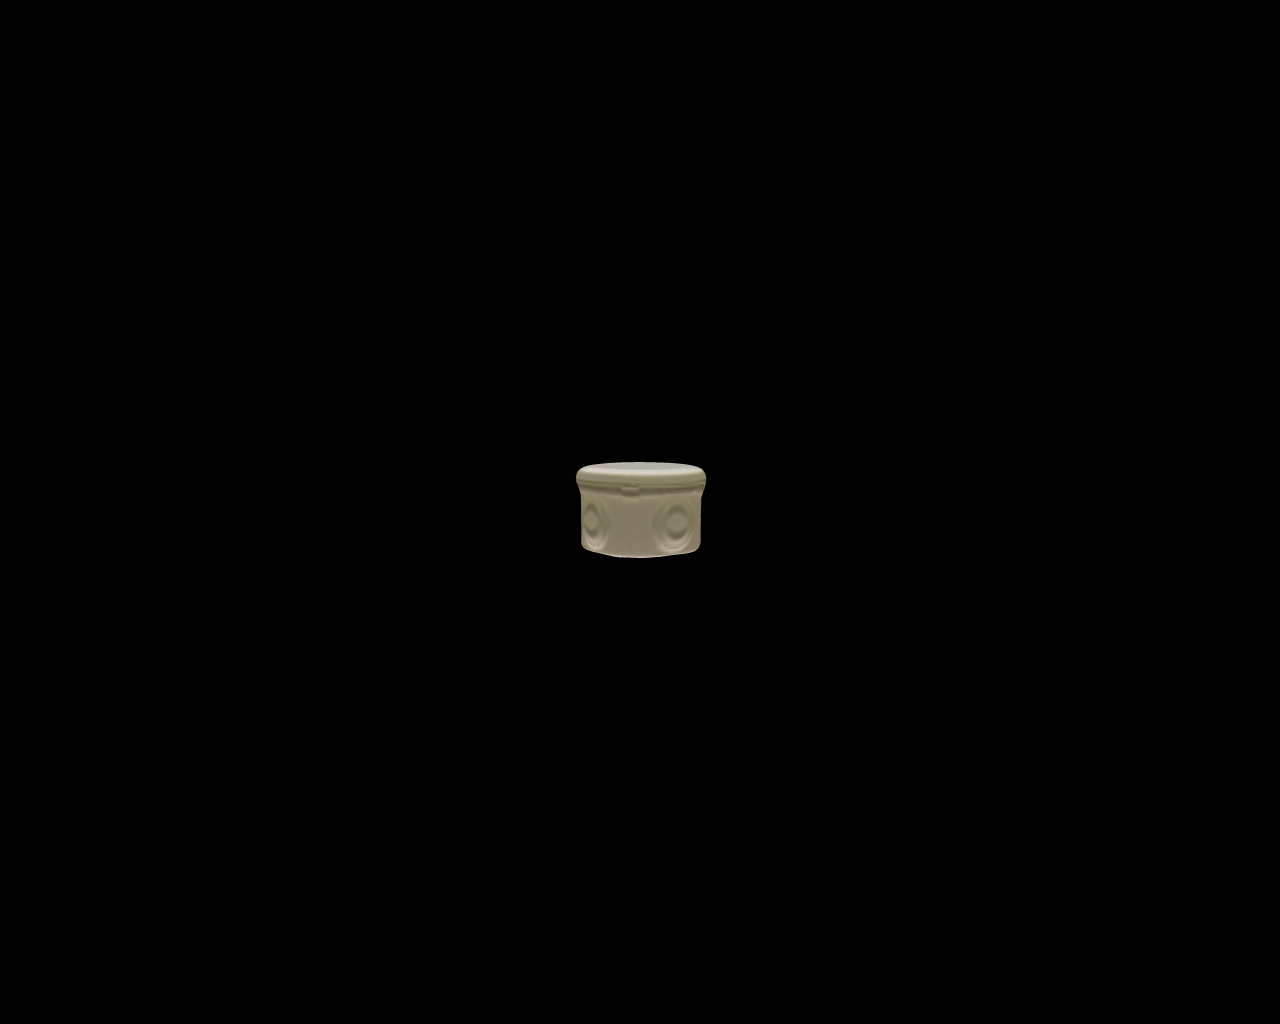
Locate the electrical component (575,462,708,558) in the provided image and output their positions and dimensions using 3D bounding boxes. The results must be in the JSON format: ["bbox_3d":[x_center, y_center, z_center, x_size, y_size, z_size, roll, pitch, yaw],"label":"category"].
[{"bbox_3d":[0.001,-0.003,0.650,0.080,0.051,0.080,0,7,0],"label":"electrical component"}]
